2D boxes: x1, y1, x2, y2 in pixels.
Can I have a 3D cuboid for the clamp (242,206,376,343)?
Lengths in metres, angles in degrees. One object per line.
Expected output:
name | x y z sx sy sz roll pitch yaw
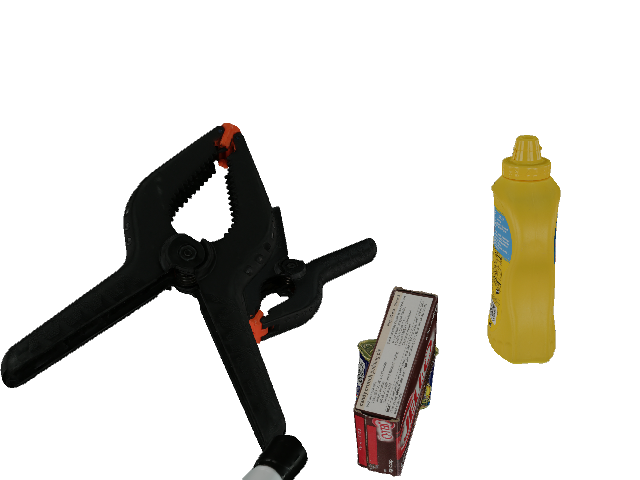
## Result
clamp | -0.035 0.029 1.030 0.120 0.039 0.171 21 42 25

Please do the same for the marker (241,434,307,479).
marker | -0.034 0.112 0.416 0.020 0.020 0.121 0 22 24

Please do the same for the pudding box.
pudding box | 0.057 0.105 0.798 0.039 0.113 0.090 11 -35 12

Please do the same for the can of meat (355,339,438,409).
can of meat | 0.097 0.176 1.385 0.102 0.084 0.057 -4 24 -17

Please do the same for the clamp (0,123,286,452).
clamp | -0.072 0.023 0.645 0.164 0.210 0.036 21 -30 2

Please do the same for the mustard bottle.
mustard bottle | 0.177 0.004 0.928 0.058 0.192 0.096 -2 18 2
